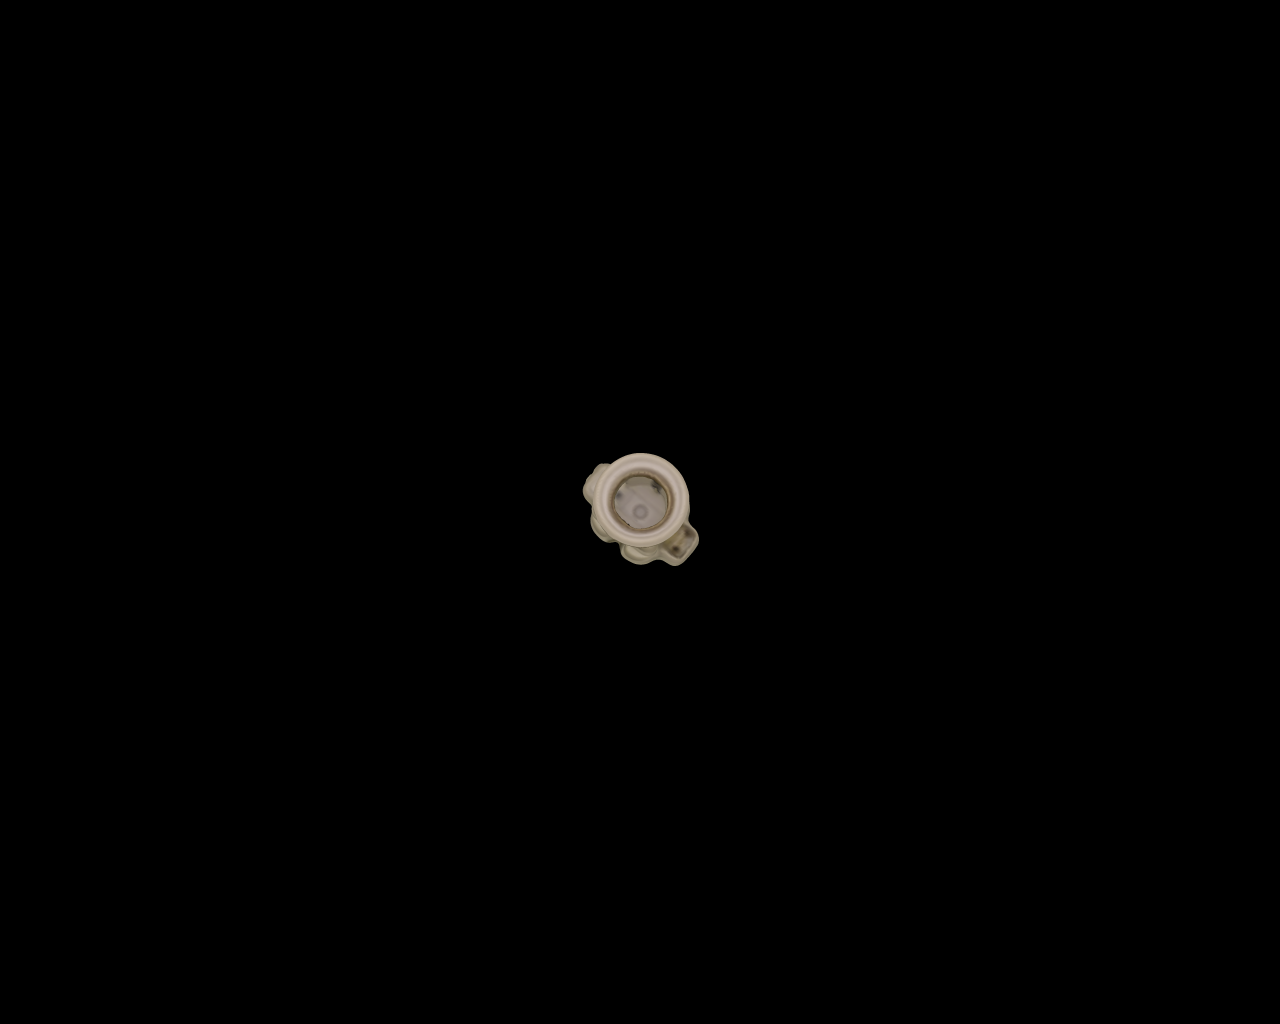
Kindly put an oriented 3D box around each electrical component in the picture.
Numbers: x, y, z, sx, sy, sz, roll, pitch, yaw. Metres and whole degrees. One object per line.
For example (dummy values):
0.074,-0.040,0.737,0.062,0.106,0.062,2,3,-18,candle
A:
0.001,-0.003,0.650,0.078,0.058,0.057,38,-9,7,electrical component
